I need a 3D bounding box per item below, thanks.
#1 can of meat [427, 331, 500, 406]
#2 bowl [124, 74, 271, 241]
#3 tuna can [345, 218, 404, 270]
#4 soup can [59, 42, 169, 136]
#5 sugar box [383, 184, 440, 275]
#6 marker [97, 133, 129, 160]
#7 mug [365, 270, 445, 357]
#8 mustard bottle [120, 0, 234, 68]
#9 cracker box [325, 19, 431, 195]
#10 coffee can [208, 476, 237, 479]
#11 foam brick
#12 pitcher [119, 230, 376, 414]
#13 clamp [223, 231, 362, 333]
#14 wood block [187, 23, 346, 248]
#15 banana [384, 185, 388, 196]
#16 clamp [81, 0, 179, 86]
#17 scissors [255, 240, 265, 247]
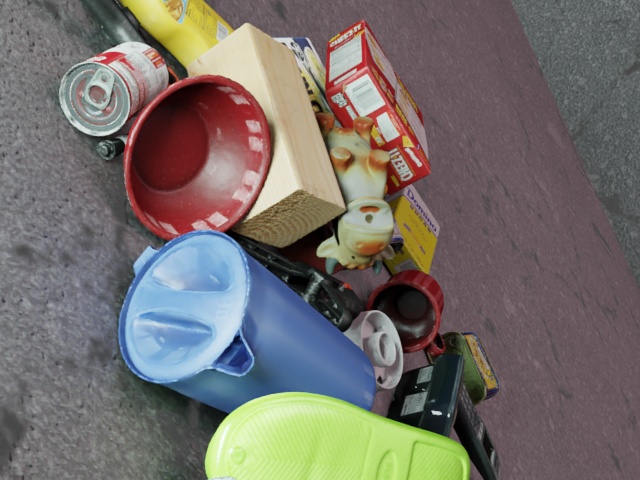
[{"bbox_3d":[0.196,0.174,1.440,0.083,0.058,0.102,6,60,-65],"label":"can of meat"},{"bbox_3d":[-0.126,-0.081,1.007,0.055,0.162,0.162,25,-9,46],"label":"bowl"},{"bbox_3d":[0.059,0.005,1.313,0.086,0.086,0.034,7,59,-62],"label":"tuna can"},{"bbox_3d":[-0.189,-0.143,0.995,0.068,0.069,0.102,57,23,-11],"label":"soup can"},{"bbox_3d":[0.123,-0.011,1.509,0.093,0.048,0.176,55,25,-14],"label":"sugar box"},{"bbox_3d":[-0.178,-0.096,1.026,0.020,0.020,0.121,60,23,-4],"label":"marker"},{"bbox_3d":[0.116,0.094,1.323,0.117,0.093,0.081,50,19,0],"label":"mug"},{"bbox_3d":[-0.166,-0.254,1.175,0.191,0.058,0.096,42,34,-38],"label":"mustard bottle"},{"bbox_3d":[0.073,-0.177,1.399,0.164,0.072,0.213,56,16,-22],"label":"cracker box"},{"bbox_3d":[-0.054,0.258,0.782,0.140,0.103,0.102,52,25,-20],"label":"coffee can"},{"bbox_3d":[-0.008,0.002,1.222,0.078,0.051,0.053,43,30,-36],"label":"foam brick"},{"bbox_3d":[-0.057,0.094,0.947,0.242,0.145,0.149,39,44,-48],"label":"pitcher"},{"bbox_3d":[-0.001,0.057,1.132,0.165,0.036,0.209,36,5,28],"label":"clamp"},{"bbox_3d":[-0.058,-0.108,1.118,0.090,0.091,0.206,20,45,-52],"label":"wood block"},{"bbox_3d":[0.051,-0.032,1.320,0.037,0.069,0.198,63,-2,14],"label":"banana"},{"bbox_3d":[-0.206,-0.223,1.077,0.171,0.039,0.120,56,7,-36],"label":"clamp"},{"bbox_3d":[-0.115,-0.079,1.137,0.201,0.016,0.096,56,8,-39],"label":"scissors"}]
